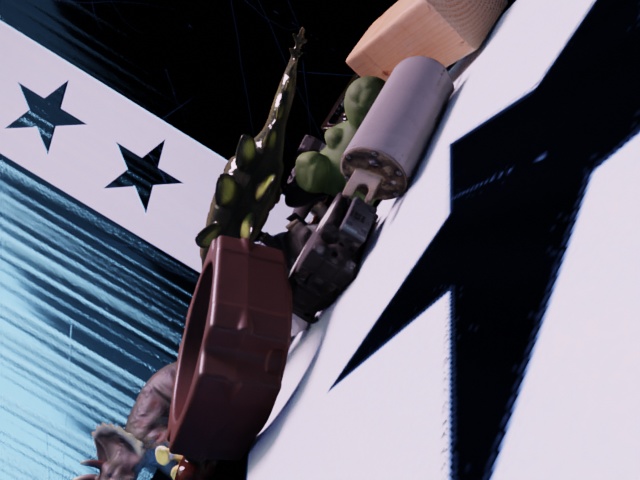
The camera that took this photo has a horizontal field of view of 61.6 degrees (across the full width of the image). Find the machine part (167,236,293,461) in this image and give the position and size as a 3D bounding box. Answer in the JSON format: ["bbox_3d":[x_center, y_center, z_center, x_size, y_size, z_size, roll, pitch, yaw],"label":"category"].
[{"bbox_3d":[-0.099,0.115,0.584,0.201,0.087,0.201,-98,26,-51],"label":"machine part"}]

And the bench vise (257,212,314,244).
[{"bbox_3d":[-0.065,0.016,1.158,0.223,0.129,0.241,-55,9,11],"label":"bench vise"}]

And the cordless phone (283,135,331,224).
[{"bbox_3d":[-0.026,-0.067,0.900,0.147,0.089,0.184,-73,9,-57],"label":"cordless phone"}]

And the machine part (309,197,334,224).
[{"bbox_3d":[-0.002,-0.003,0.936,0.179,0.056,0.179,-56,5,7],"label":"machine part"}]

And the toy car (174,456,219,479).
[{"bbox_3d":[-0.147,0.267,0.694,0.202,0.053,0.089,-81,3,-84],"label":"toy car"}]

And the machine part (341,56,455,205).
[{"bbox_3d":[0.090,-0.129,0.605,0.243,0.079,0.079,-59,4,-32],"label":"machine part"}]

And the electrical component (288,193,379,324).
[{"bbox_3d":[0.013,0.014,0.610,0.134,0.058,0.115,-55,8,44],"label":"electrical component"}]

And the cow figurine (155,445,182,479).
[{"bbox_3d":[-0.186,0.293,0.854,0.167,0.068,0.098,-59,-17,18],"label":"cow figurine"}]

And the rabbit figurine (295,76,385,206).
[{"bbox_3d":[0.066,-0.139,0.731,0.159,0.121,0.170,-32,-33,-46],"label":"rabbit figurine"}]

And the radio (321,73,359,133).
[{"bbox_3d":[0.105,-0.264,1.035,0.131,0.073,0.229,2,48,37],"label":"radio"}]

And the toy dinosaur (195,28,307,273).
[{"bbox_3d":[-0.107,-0.078,0.818,0.198,0.105,0.471,-149,76,-82],"label":"toy dinosaur"}]

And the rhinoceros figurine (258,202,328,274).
[{"bbox_3d":[-0.028,0.019,0.790,0.073,0.112,0.190,-41,5,-35],"label":"rhinoceros figurine"}]

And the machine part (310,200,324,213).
[{"bbox_3d":[0.002,-0.076,1.165,0.138,0.039,0.084,13,-60,-51],"label":"machine part"}]

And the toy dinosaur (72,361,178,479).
[{"bbox_3d":[-0.277,0.310,0.990,0.131,0.192,0.405,-50,10,54],"label":"toy dinosaur"}]
